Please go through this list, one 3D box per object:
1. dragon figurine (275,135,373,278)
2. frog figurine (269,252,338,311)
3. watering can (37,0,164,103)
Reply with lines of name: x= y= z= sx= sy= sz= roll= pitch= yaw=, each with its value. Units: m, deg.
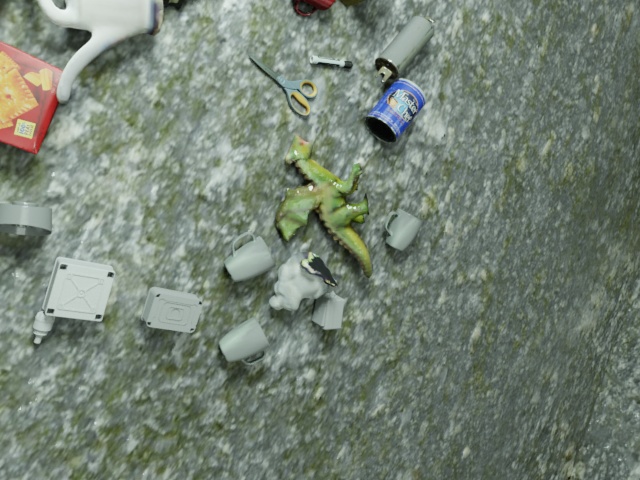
dragon figurine: x=0.004 y=-0.066 z=1.302 sx=0.243 sy=0.123 sz=0.406 roll=-13 pitch=104 yaw=-12
frog figurine: x=-0.054 y=0.111 z=1.293 sx=0.157 sy=0.125 sz=0.136 roll=-42 pitch=135 yaw=22
watering can: x=-0.398 y=-0.420 z=0.950 sx=0.225 sy=0.103 sz=0.348 roll=-6 pitch=90 yaw=-31
